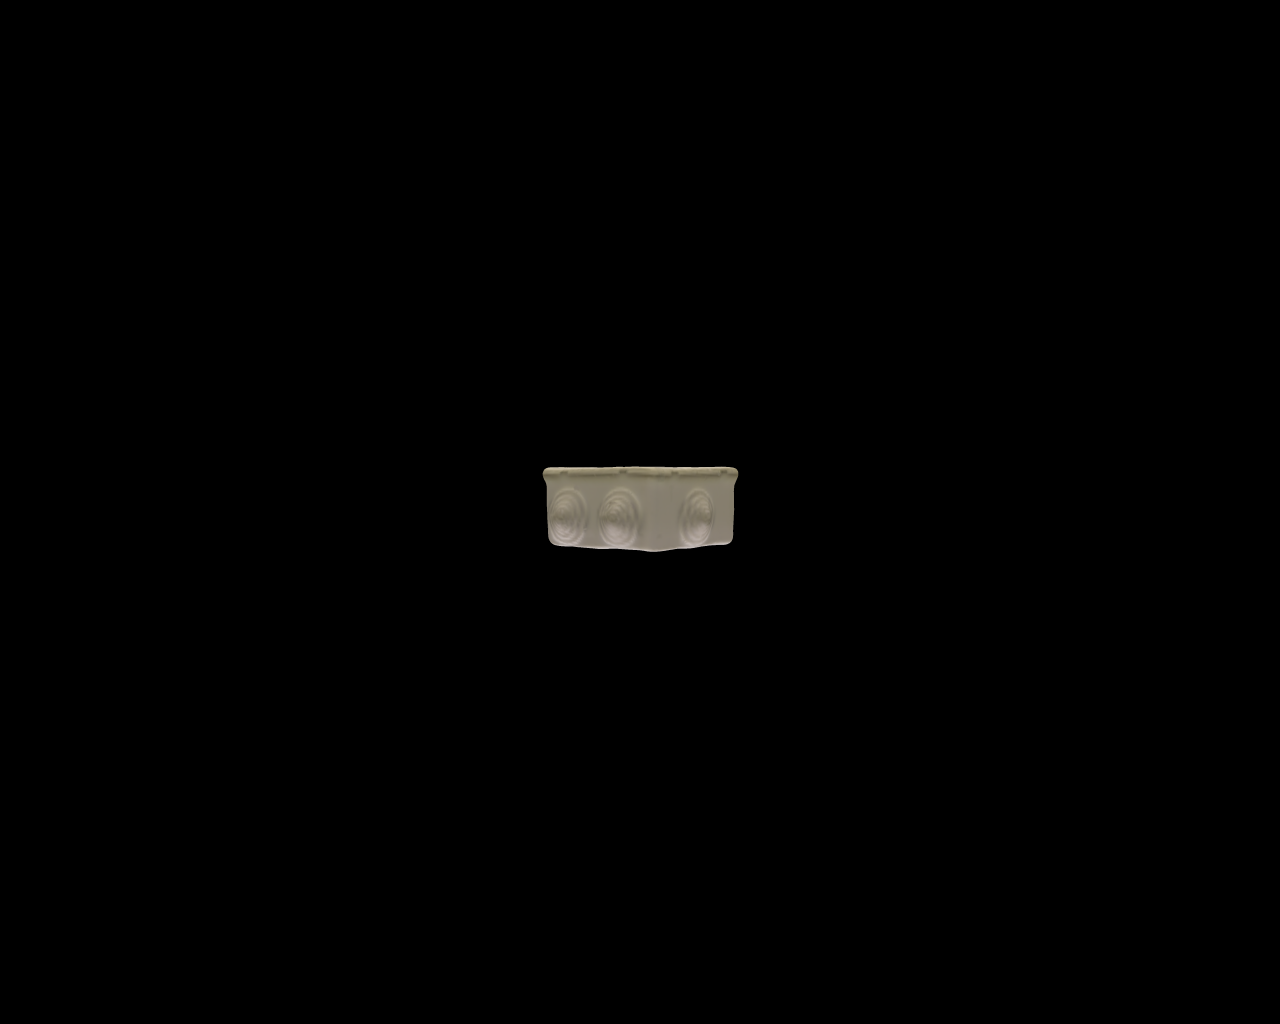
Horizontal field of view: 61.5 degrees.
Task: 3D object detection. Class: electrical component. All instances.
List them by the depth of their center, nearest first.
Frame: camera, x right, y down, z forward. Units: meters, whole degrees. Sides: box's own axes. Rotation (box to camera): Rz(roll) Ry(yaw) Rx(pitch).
[{"bbox_3d":[0.001,-0.003,0.650,0.100,0.048,0.100,2,3,40],"label":"electrical component"}]
